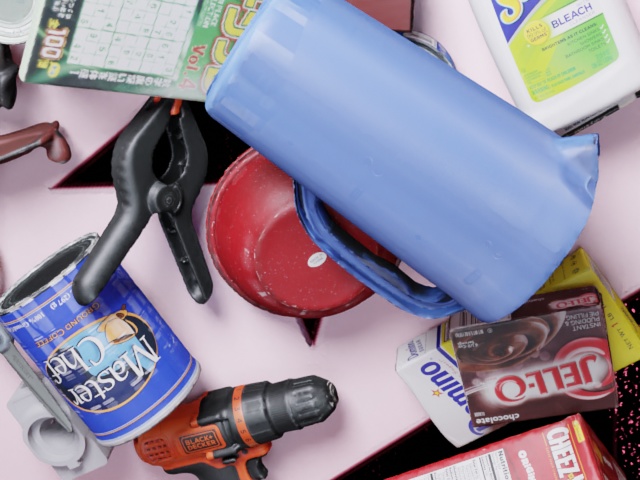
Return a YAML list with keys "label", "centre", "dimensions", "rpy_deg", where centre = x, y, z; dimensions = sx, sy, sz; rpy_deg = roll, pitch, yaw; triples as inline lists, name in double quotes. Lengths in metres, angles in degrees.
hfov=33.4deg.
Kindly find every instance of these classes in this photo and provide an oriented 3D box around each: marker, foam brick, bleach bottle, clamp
- label: "marker"
  centre: [0.194, -0.092, 0.766]
  dimensions: [0.121, 0.020, 0.020]
  rpy_deg: [-29, 108, 10]
- label: "foam brick"
  centre: [0.027, -0.175, 0.738]
  dimensions: [0.078, 0.053, 0.051]
  rpy_deg: [4, 115, 5]
- label: "bleach bottle"
  centre: [0.126, -0.199, 0.711]
  dimensions: [0.103, 0.068, 0.251]
  rpy_deg: [-26, 106, 20]
- label: "clamp"
  centre: [-0.131, -0.027, 0.799]
  dimensions: [0.039, 0.120, 0.171]
  rpy_deg: [10, 104, 42]

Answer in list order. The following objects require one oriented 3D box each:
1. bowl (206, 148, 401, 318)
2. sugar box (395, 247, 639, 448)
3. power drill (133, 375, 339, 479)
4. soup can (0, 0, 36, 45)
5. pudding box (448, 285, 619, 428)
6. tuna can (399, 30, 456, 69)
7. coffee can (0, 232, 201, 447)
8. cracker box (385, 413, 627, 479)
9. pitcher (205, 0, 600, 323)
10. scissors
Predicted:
- label: "bowl"
  centre: [-0.005, 0.001, 0.805]
  dimensions: [0.162, 0.055, 0.162]
  rpy_deg: [-2, 116, -5]
- label: "sugar box"
  centre: [0.157, 0.089, 0.847]
  dimensions: [0.176, 0.048, 0.093]
  rpy_deg: [-32, 107, 18]
- label: "power drill"
  centre: [-0.048, 0.209, 0.923]
  dimensions: [0.185, 0.057, 0.187]
  rpy_deg: [-15, 109, 17]
- label: "soup can"
  centre: [-0.199, -0.179, 0.737]
  dimensions: [0.068, 0.102, 0.068]
  rpy_deg: [2, 115, 5]
- label: "pudding box"
  centre: [0.160, 0.088, 0.798]
  dimensions: [0.114, 0.039, 0.090]
  rpy_deg: [-10, 114, 15]
- label: "tuna can"
  centre: [0.058, -0.109, 0.775]
  dimensions: [0.086, 0.033, 0.086]
  rpy_deg: [3, 115, 6]
- label: "coffee can"
  centre: [-0.177, 0.079, 0.852]
  dimensions: [0.103, 0.102, 0.140]
  rpy_deg: [-29, 107, 18]
- label: "cracker box"
  centre: [0.136, 0.223, 0.859]
  dimensions: [0.214, 0.072, 0.164]
  rpy_deg: [-23, 146, 16]
- label: "pitcher"
  centre: [0.045, -0.056, 0.701]
  dimensions: [0.242, 0.145, 0.149]
  rpy_deg: [34, 83, -7]
- label: "scissors"
  centre: [-0.258, 0.062, 0.875]
  dimensions: [0.202, 0.016, 0.096]
  rpy_deg: [36, 106, 8]
